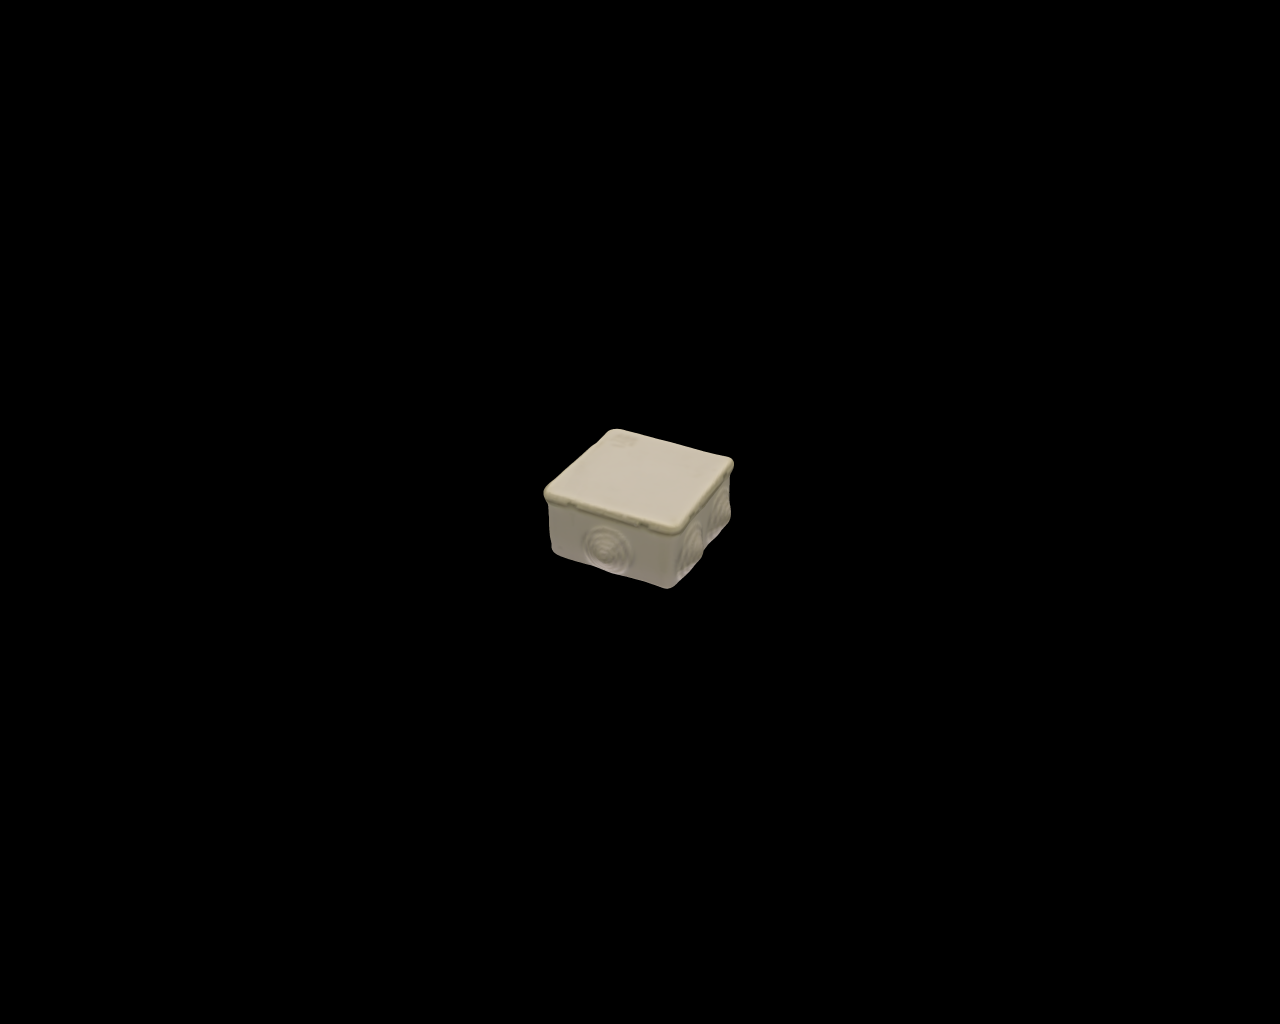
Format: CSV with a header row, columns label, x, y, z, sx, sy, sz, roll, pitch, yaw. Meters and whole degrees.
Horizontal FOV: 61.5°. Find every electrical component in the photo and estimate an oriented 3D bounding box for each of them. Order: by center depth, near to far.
label,x,y,z,sx,sy,sz,roll,pitch,yaw
electrical component,0.001,-0.003,0.650,0.100,0.048,0.100,16,37,22
